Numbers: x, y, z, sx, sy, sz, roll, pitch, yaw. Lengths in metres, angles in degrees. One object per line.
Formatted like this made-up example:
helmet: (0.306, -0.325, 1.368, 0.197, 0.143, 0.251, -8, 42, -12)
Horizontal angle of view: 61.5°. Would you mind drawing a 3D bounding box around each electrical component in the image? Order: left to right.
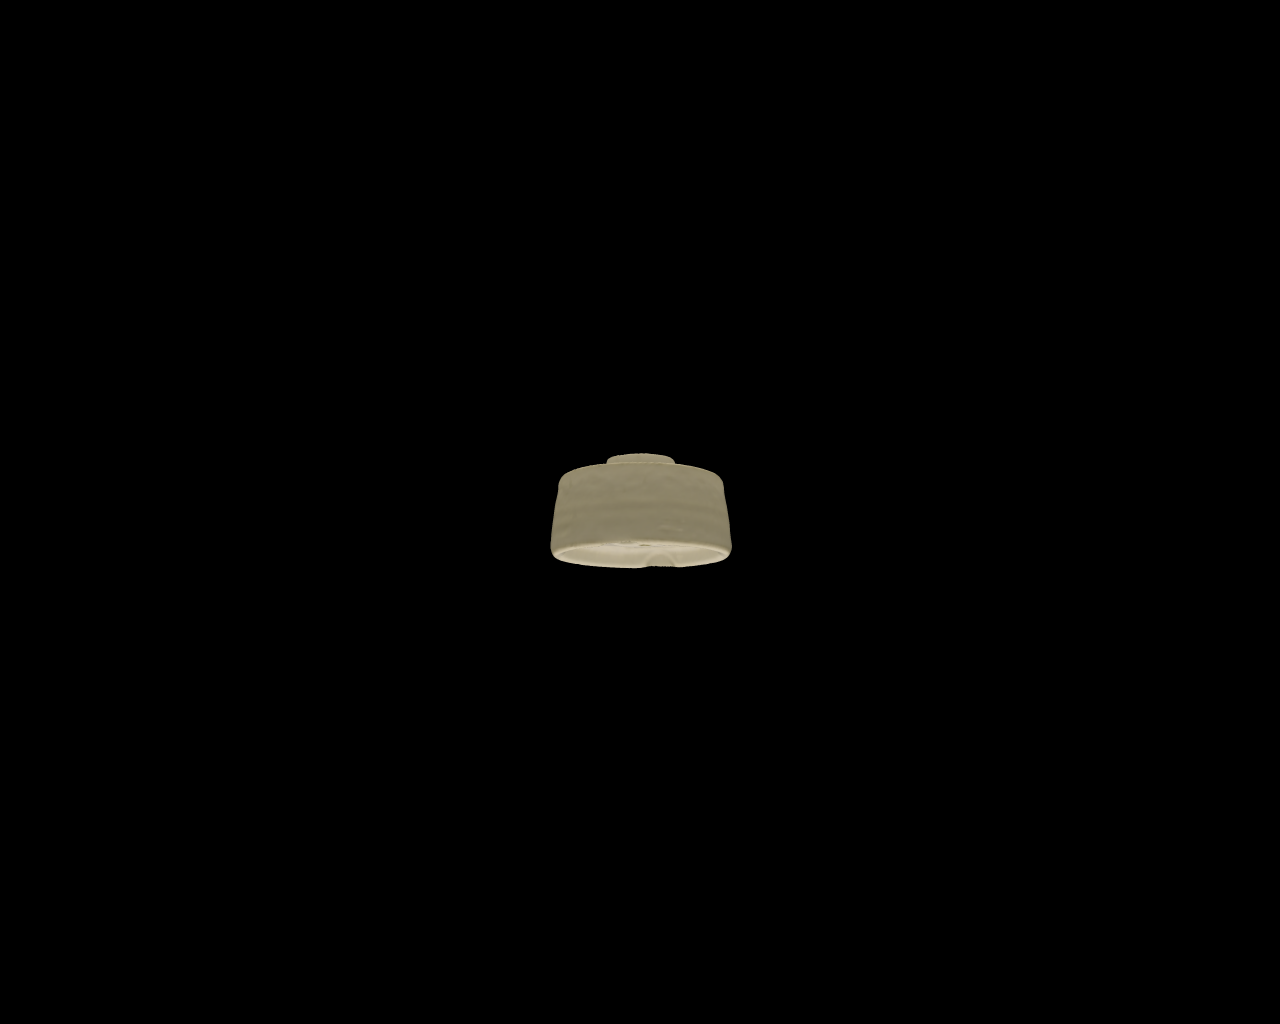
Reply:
electrical component: (0.001, -0.003, 0.650, 0.108, 0.060, 0.108, 0, -11, 0)
